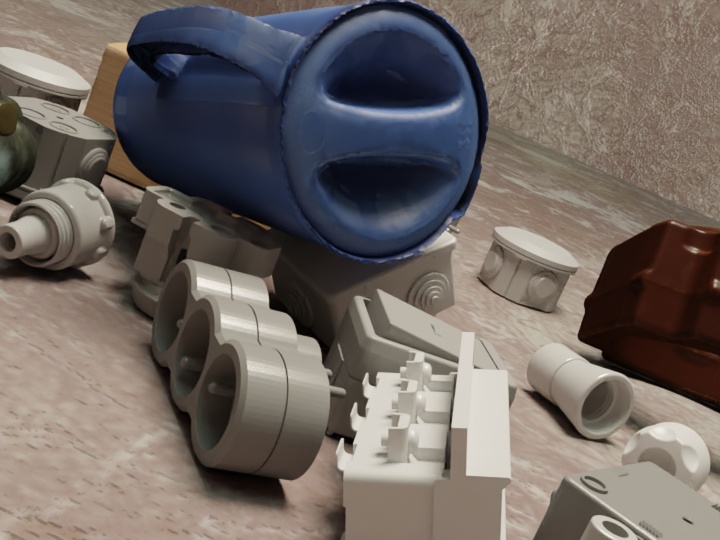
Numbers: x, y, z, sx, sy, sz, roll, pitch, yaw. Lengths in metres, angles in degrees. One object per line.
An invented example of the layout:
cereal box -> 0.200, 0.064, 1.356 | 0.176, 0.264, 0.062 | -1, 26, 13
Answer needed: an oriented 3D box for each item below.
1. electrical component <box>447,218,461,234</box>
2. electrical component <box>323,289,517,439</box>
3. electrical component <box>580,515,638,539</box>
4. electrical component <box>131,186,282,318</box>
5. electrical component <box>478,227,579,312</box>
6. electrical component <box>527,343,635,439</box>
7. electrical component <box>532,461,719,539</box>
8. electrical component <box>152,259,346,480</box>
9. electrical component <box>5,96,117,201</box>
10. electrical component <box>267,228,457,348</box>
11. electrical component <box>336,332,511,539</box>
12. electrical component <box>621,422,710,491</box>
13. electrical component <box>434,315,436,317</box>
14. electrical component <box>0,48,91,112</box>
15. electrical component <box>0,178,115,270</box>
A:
electrical component -> 0.058, -0.051, 0.982 | 0.074, 0.052, 0.138 | 32, 17, 30
electrical component -> 0.034, 0.056, 0.537 | 0.096, 0.061, 0.061 | 20, 15, -13
electrical component -> 0.076, 0.117, 0.378 | 0.043, 0.062, 0.043 | 21, 14, -6
electrical component -> -0.088, -0.003, 0.574 | 0.078, 0.057, 0.058 | 27, 15, 17
electrical component -> 0.147, -0.002, 0.944 | 0.080, 0.051, 0.080 | 21, 14, -6
electrical component -> 0.135, 0.073, 0.677 | 0.044, 0.044, 0.065 | 15, 12, -29
electrical component -> 0.129, 0.125, 0.456 | 0.100, 0.048, 0.100 | 34, 18, 37
electrical component -> -0.041, 0.044, 0.482 | 0.074, 0.052, 0.138 | 15, 16, -27
electrical component -> -0.196, -0.072, 0.674 | 0.080, 0.051, 0.080 | 21, 14, -6
electrical component -> 0.000, 0.000, 0.645 | 0.100, 0.048, 0.100 | -24, 37, -22
electrical component -> 0.028, 0.079, 0.436 | 0.063, 0.078, 0.121 | 2, 13, 7
electrical component -> 0.176, 0.107, 0.606 | 0.043, 0.043, 0.062 | 31, 15, 28
electrical component -> 0.031, 0.018, 0.711 | 0.043, 0.043, 0.062 | 24, 13, 3
electrical component -> -0.249, -0.133, 0.813 | 0.080, 0.051, 0.080 | 21, 14, -6
electrical component -> -0.161, -0.020, 0.555 | 0.048, 0.048, 0.062 | 27, 22, 16
